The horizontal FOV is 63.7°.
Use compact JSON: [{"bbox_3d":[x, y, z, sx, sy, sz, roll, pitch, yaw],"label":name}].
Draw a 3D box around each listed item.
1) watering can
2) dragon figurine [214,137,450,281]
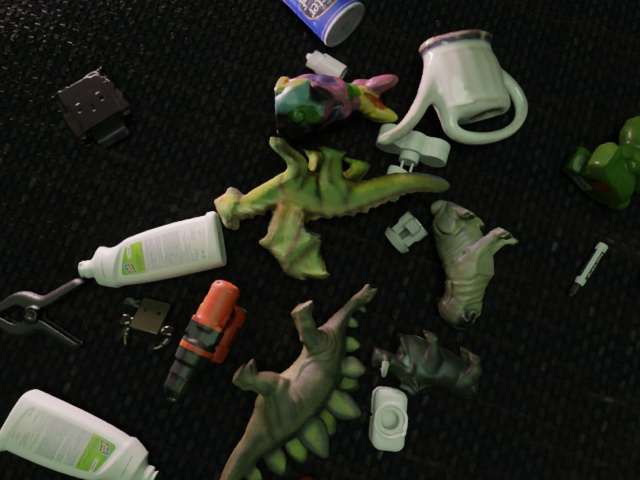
[{"bbox_3d":[0.242,-0.281,0.962,0.349,0.103,0.226,-10,79,-23],"label":"watering can"},{"bbox_3d":[0.003,-0.046,0.916,0.411,0.121,0.244,15,86,11],"label":"dragon figurine"}]
